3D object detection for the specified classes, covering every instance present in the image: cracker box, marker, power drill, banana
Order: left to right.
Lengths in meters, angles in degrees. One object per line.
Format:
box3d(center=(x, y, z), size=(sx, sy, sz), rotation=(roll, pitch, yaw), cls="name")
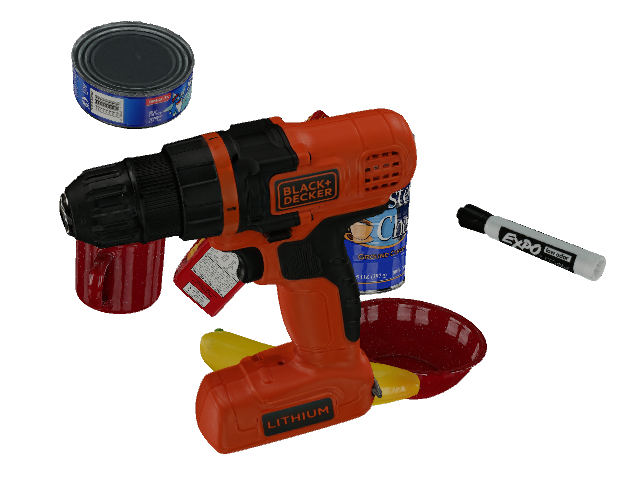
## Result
box3d(center=(-0.037, 0.026, 0.575), size=(0.184, 0.188, 0.057), rotation=(-12, 36, -15), cls="power drill")
box3d(center=(-0.063, -0.034, 1.214), size=(0.214, 0.072, 0.164), rotation=(-46, 7, 28), cls="cracker box")
box3d(center=(-0.024, 0.095, 0.816), size=(0.198, 0.037, 0.069), rotation=(12, 27, 32), cls="banana")
box3d(center=(0.150, -0.001, 0.777), size=(0.121, 0.020, 0.020), rotation=(25, 16, 37), cls="marker")

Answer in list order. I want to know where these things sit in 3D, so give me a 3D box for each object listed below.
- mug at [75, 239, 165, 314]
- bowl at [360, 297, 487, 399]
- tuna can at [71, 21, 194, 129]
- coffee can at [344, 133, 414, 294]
box3d(center=(-0.191, 0.021, 0.997), size=(0.093, 0.081, 0.117), rotation=(10, 29, 3), cls="mug")
box3d(center=(0.092, 0.121, 1.133), size=(0.162, 0.055, 0.162), rotation=(5, 24, -3), cls="bowl")
box3d(center=(-0.134, -0.118, 0.763), size=(0.086, 0.086, 0.034), rotation=(0, -44, -11), cls="tuna can")
box3d(center=(0.032, -0.032, 0.993), size=(0.103, 0.140, 0.103), rotation=(2, 17, -1), cls="coffee can")
